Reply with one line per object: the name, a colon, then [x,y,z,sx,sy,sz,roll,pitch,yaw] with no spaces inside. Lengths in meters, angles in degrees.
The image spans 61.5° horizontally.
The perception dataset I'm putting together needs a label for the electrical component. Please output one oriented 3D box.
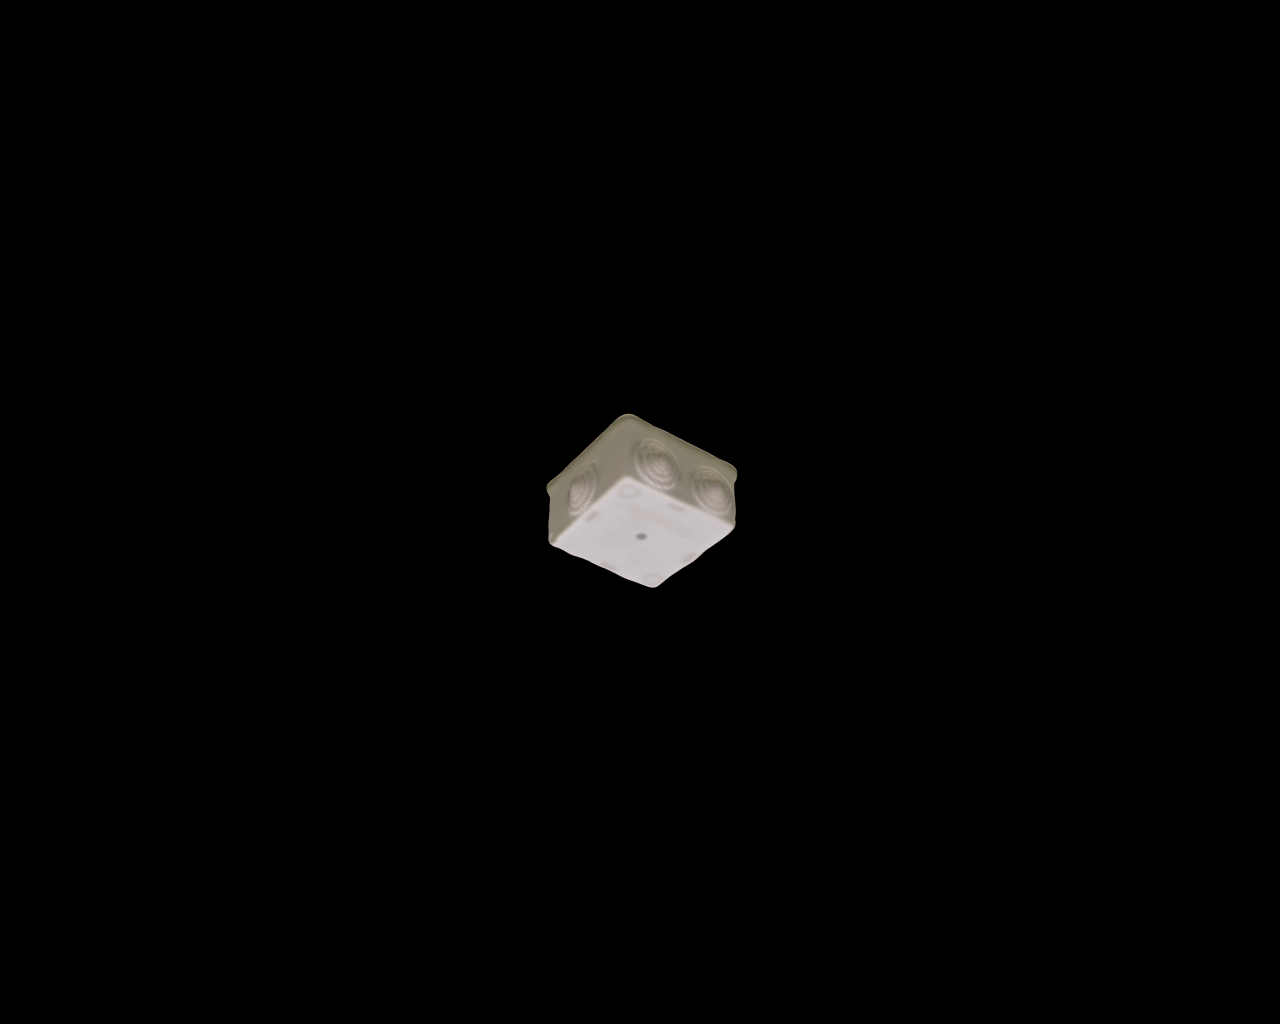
electrical component: [0.001,-0.003,0.650,0.100,0.048,0.099,25,-45,-28]
